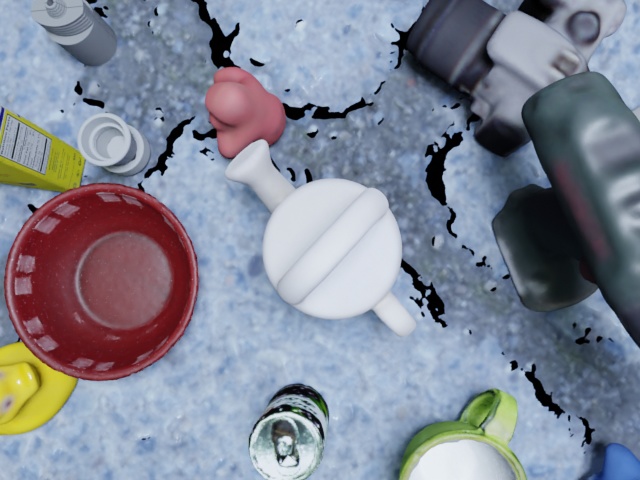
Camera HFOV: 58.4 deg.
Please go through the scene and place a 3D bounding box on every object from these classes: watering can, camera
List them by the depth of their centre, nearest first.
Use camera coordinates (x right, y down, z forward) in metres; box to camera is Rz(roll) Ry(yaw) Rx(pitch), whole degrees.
[{"bbox_3d":[0.002,0.003,0.417,0.173,0.194,0.101,24,88,3],"label":"watering can"},{"bbox_3d":[0.152,-0.164,0.468,0.137,0.101,0.143,35,88,4],"label":"camera"}]

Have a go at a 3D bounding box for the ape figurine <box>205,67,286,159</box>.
[{"bbox_3d":[-0.069,-0.108,0.477,0.076,0.092,0.078,17,87,3],"label":"ape figurine"}]

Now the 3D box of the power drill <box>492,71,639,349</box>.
[{"bbox_3d":[0.196,0.008,0.402,0.075,0.208,0.230,-22,86,1],"label":"power drill"}]

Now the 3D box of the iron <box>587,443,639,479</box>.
[{"bbox_3d":[0.267,0.293,0.417,0.118,0.141,0.258,3,87,2],"label":"iron"}]

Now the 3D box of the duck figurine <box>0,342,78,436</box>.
[{"bbox_3d":[-0.265,0.128,0.472,0.104,0.086,0.077,-28,86,0],"label":"duck figurine"}]

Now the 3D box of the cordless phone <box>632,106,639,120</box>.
[{"bbox_3d":[0.324,-0.097,0.416,0.147,0.185,0.094,-31,86,0],"label":"cordless phone"}]
